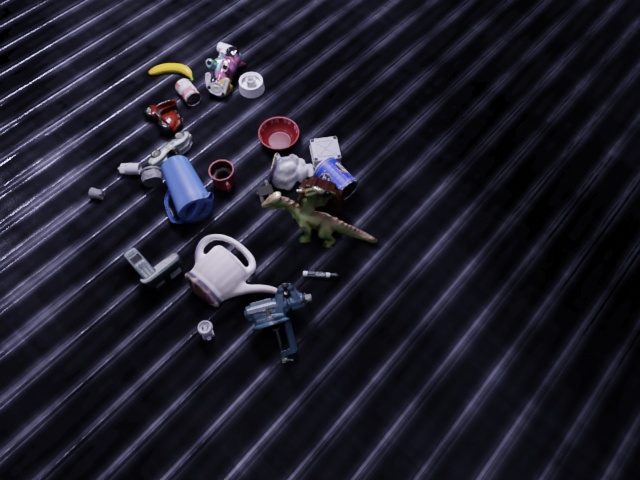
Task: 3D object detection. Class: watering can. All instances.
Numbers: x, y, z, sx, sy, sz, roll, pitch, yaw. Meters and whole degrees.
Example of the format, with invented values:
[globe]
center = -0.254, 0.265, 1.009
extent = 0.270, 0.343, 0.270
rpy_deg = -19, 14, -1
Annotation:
[watering can]
center = -0.294, 0.133, 1.712
extent = 0.349, 0.102, 0.227
rpy_deg = 41, 69, 10

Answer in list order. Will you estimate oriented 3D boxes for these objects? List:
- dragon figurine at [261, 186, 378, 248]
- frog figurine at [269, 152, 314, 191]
[dragon figurine]
center = 0.005, -0.089, 1.763
extent = 0.410, 0.237, 0.125
rpy_deg = 7, 58, 5
[frog figurine]
center = -0.104, -0.249, 1.917
extent = 0.159, 0.123, 0.137
rpy_deg = 13, 95, -4
